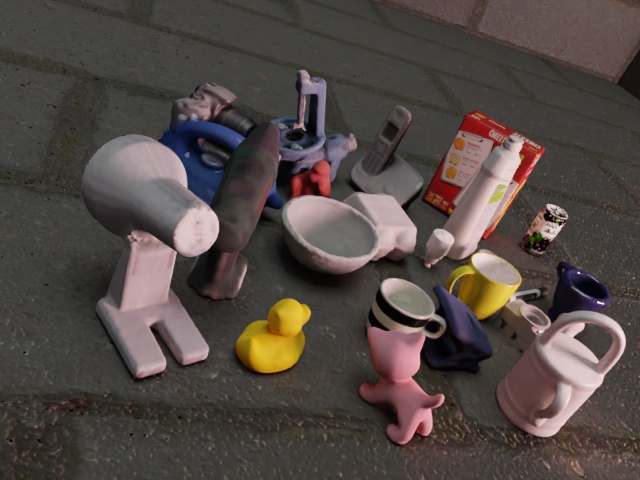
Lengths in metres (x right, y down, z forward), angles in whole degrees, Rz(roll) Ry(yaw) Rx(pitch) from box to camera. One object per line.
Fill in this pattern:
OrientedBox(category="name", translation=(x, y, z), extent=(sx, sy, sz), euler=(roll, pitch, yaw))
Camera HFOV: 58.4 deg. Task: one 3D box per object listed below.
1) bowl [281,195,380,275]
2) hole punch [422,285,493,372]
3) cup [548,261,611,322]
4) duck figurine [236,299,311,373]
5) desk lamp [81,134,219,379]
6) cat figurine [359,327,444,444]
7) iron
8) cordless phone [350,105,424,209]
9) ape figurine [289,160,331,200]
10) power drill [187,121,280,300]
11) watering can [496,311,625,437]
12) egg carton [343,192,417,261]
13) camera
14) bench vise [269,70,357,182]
OrientedBox(category="bowl", translation=(0.009, 0.003, 0.929), extent=(0.168, 0.074, 0.167), euler=(16, 34, -11))
OrientedBox(category="hole punch", translation=(0.206, 0.130, 0.857), extent=(0.101, 0.091, 0.108), euler=(9, 36, -20))
OrientedBox(category="cup", translation=(0.449, 0.105, 1.036), extent=(0.092, 0.095, 0.117), euler=(5, 38, -25))
OrientedBox(category="duck figurine", translation=(-0.054, 0.114, 0.728), extent=(0.105, 0.086, 0.077), euler=(-17, 50, -44))
OrientedBox(category="desk lamp", translation=(-0.193, 0.010, 0.672), extent=(0.118, 0.213, 0.202), euler=(-12, 47, -41))
OrientedBox(category="cat figurine", translation=(0.104, 0.169, 0.717), extent=(0.067, 0.117, 0.127), euler=(-9, 45, -39))
OrientedBox(category="iron", translation=(-0.178, -0.134, 0.946), extent=(0.258, 0.141, 0.119), euler=(31, 34, 11))
OrientedBox(category="cordless phone", translation=(0.153, -0.161, 1.143), extent=(0.094, 0.185, 0.147), euler=(-17, 50, -44))
OrientedBox(category="ape figurine", translation=(-0.010, -0.106, 1.054), extent=(0.077, 0.092, 0.076), euler=(36, 36, 19))
OrientedBox(category="power drill", translation=(-0.115, -0.033, 0.783), extent=(0.075, 0.208, 0.229), euler=(19, 34, -7))
OrientedBox(category="watering can", translation=(0.333, 0.167, 0.789), extent=(0.101, 0.194, 0.173), euler=(17, 34, -10))
OrientedBox(category="egg carton", translation=(0.107, -0.027, 1.034), extent=(0.107, 0.069, 0.150), euler=(1, 40, -30))
OrientedBox(category="camera", translation=(-0.196, -0.234, 1.112), extent=(0.136, 0.101, 0.143), euler=(30, 34, 11))
OrientedBox(category="bench vise", translation=(-0.020, -0.216, 1.085), extent=(0.208, 0.219, 0.121), euler=(-17, 51, -45))
